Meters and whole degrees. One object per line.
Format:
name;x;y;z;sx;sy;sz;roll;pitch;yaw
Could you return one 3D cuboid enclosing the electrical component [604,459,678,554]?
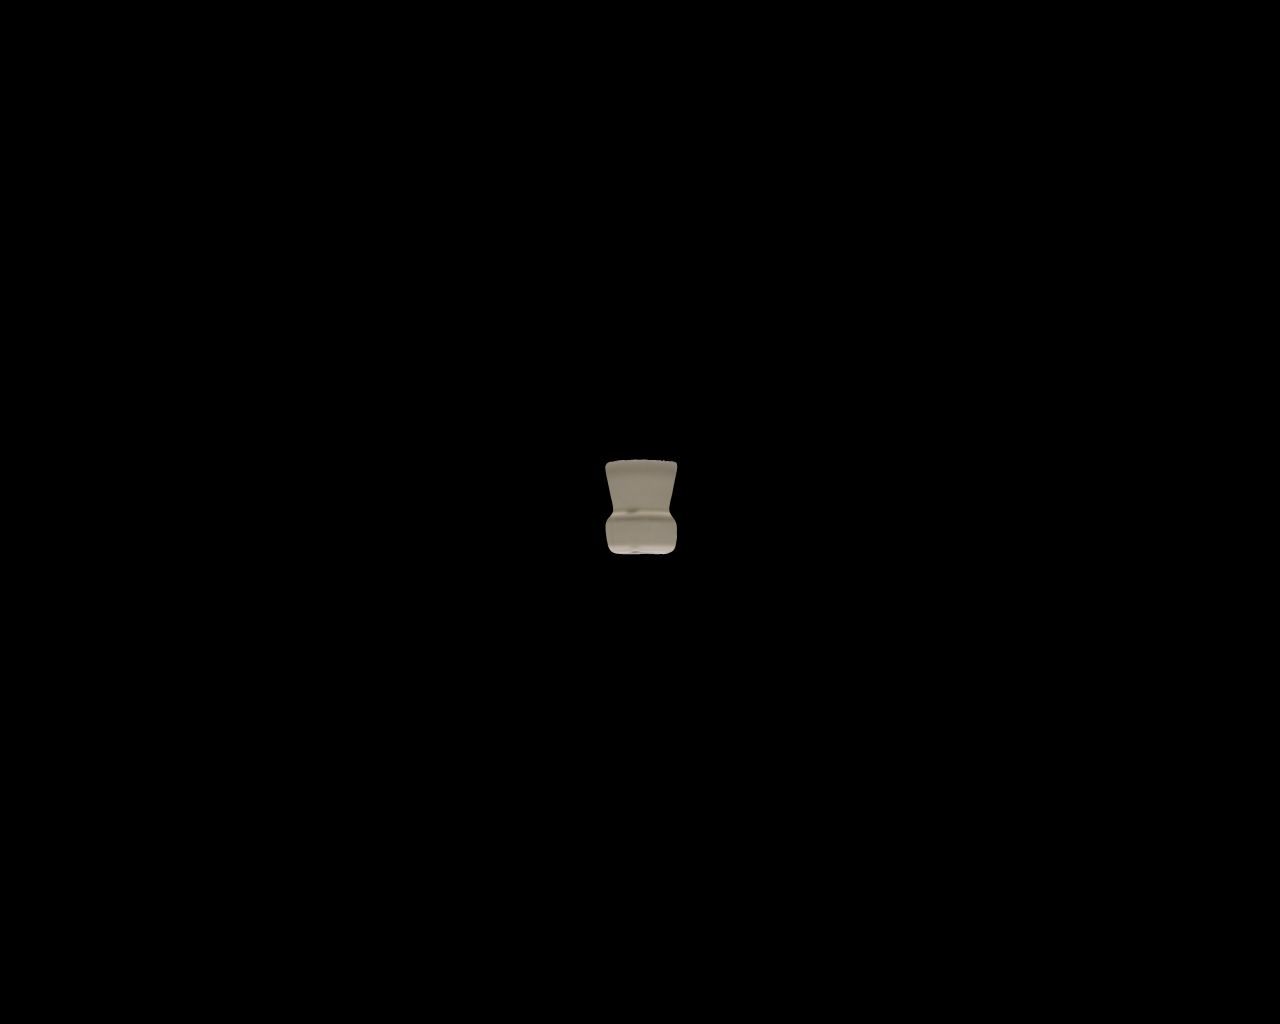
electrical component;0.001;-0.003;0.650;0.045;0.055;0.045;0;-4;0
